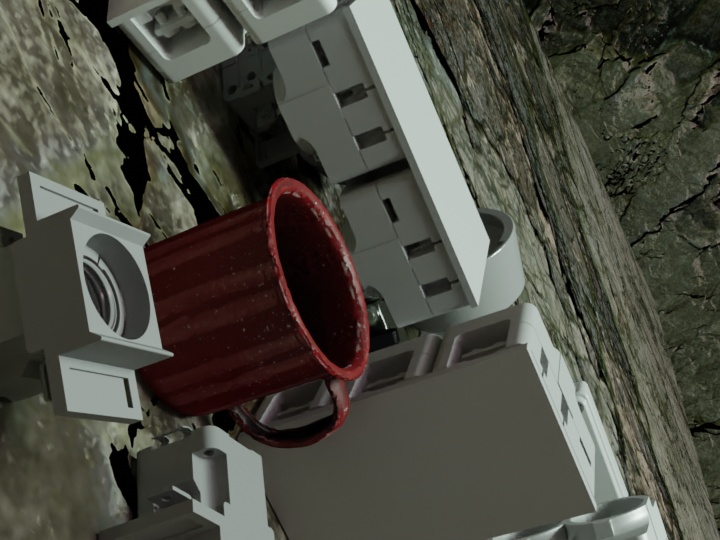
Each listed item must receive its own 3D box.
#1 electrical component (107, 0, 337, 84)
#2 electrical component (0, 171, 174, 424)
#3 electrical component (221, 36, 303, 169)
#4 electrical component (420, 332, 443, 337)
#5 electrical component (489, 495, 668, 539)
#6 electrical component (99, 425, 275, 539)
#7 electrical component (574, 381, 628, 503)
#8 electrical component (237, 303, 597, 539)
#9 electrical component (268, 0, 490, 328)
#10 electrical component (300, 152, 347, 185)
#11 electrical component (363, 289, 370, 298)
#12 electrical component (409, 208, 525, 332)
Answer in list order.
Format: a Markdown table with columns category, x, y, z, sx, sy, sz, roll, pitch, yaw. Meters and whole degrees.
| category | x | y | z | sx | sy | sz | roll | pitch | yaw |
| --- | --- | --- | --- | --- | --- | --- | --- | --- | --- |
| electrical component | -0.074 | -0.199 | 0.601 | 0.060 | 0.105 | 0.186 | 50 | 27 | -47 |
| electrical component | -0.103 | 0.014 | 0.359 | 0.042 | 0.064 | 0.081 | 27 | 45 | -64 |
| electrical component | -0.054 | -0.109 | 0.669 | 0.064 | 0.042 | 0.081 | 48 | 27 | -51 |
| electrical component | 0.087 | 0.060 | 0.872 | 0.053 | 0.059 | 0.095 | 65 | 19 | -15 |
| electrical component | 0.113 | 0.189 | 0.661 | 0.089 | 0.150 | 0.061 | -4 | 76 | -71 |
| electrical component | -0.062 | 0.100 | 0.426 | 0.081 | 0.042 | 0.063 | 48 | 25 | -50 |
| electrical component | 0.150 | 0.159 | 0.871 | 0.056 | 0.109 | 0.108 | -29 | 99 | -75 |
| electrical component | 0.031 | 0.085 | 0.533 | 0.089 | 0.150 | 0.061 | 65 | 20 | -15 |
| electrical component | 0.014 | -0.071 | 0.655 | 0.186 | 0.060 | 0.105 | 65 | 19 | -17 |
| electrical component | -0.029 | -0.132 | 0.748 | 0.074 | 0.052 | 0.138 | 34 | 39 | -61 |
| electrical component | 0.000 | 0.000 | 0.713 | 0.040 | 0.040 | 0.078 | 66 | 19 | -13 |
| electrical component | 0.074 | 0.005 | 0.821 | 0.108 | 0.108 | 0.060 | -76 | 148 | -60 |
